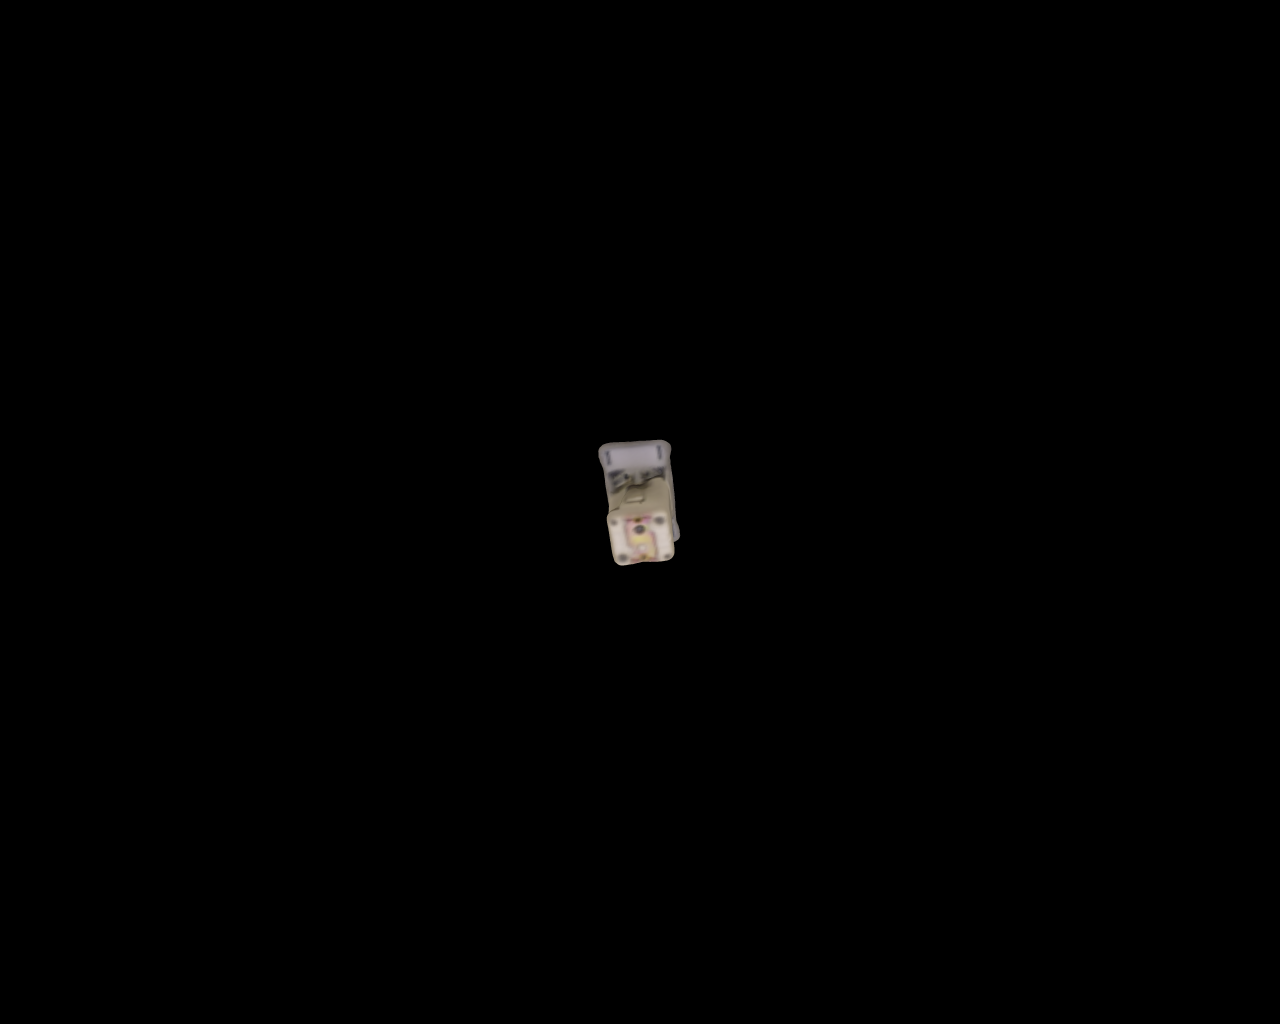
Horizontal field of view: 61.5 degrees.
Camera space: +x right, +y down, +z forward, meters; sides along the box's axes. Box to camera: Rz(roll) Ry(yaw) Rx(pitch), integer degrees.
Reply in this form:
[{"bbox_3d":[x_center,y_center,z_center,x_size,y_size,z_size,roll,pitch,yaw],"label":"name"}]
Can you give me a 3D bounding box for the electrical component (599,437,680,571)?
[{"bbox_3d":[0.001,-0.003,0.650,0.042,0.080,0.064,-5,39,5],"label":"electrical component"}]
